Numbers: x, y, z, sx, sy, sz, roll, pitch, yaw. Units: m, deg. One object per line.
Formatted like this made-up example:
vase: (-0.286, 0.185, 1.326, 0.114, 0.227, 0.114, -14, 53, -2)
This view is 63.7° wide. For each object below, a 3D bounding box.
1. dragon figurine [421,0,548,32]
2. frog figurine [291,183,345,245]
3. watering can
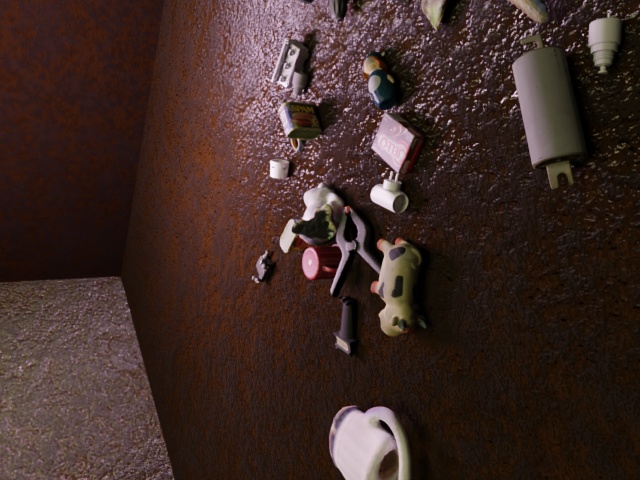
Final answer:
dragon figurine: (0.258, -0.478, 0.918, 0.238, 0.122, 0.417, 122, 141, -65)
frog figurine: (0.004, -0.065, 1.296, 0.135, 0.122, 0.163, -52, 11, 25)
watering can: (0.104, 0.508, 1.097, 0.226, 0.104, 0.345, 21, 107, 57)
